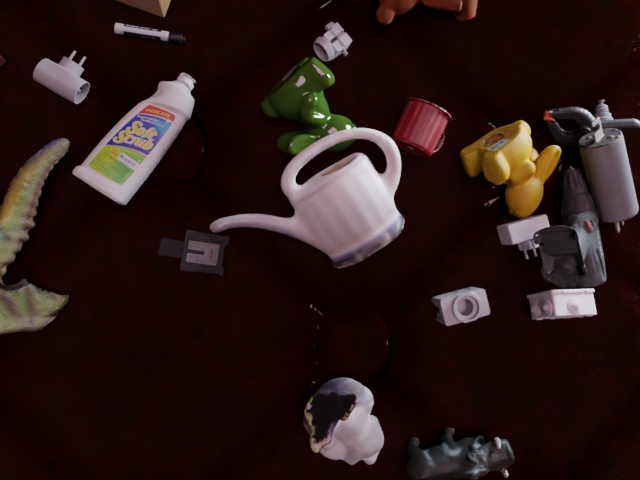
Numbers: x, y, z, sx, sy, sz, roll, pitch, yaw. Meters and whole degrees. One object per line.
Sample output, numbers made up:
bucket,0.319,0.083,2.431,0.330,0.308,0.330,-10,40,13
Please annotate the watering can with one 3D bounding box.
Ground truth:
watering can,0.003,-0.045,0.903,0.347,0.105,0.222,-33,103,1

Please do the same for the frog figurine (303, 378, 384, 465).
frog figurine,0.052,0.324,0.915,0.157,0.123,0.139,39,72,-42

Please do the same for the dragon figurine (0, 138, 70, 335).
dragon figurine,-0.520,0.040,0.846,0.412,0.123,0.240,-37,111,-6
